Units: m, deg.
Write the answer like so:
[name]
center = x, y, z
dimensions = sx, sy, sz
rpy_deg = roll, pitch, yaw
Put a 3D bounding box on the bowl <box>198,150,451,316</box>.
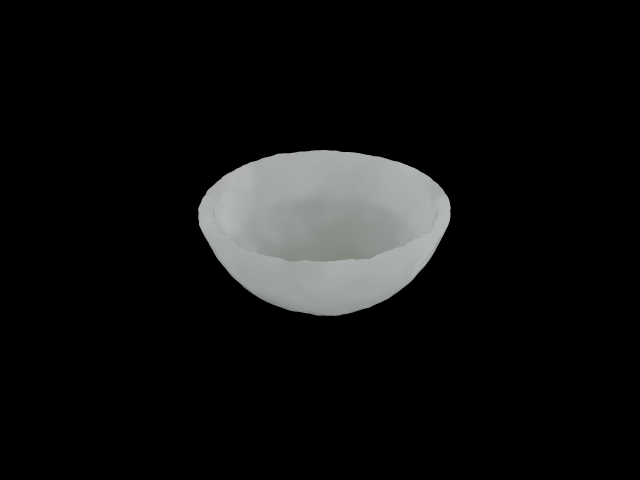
[bowl]
center = 0.004, 0.001, 0.400
dimensions = 0.167, 0.075, 0.167
rpy_deg = 0, 32, 0
